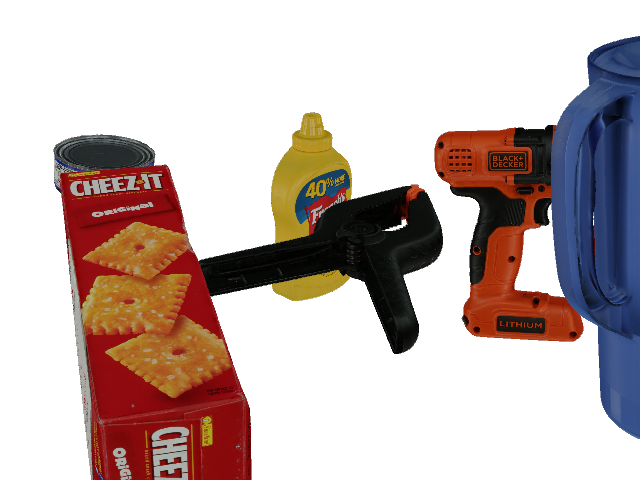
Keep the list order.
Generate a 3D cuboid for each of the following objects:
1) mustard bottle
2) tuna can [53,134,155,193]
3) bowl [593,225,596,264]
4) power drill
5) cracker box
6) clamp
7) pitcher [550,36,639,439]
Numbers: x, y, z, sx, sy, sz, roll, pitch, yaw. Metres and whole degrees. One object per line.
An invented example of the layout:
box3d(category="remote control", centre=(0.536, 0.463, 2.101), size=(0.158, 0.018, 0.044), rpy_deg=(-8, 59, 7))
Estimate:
box3d(category="mustard bottle", centre=(-0.008, -0.039, 1.109), size=(0.096, 0.192, 0.058), rpy_deg=(-20, 30, -38))
box3d(category="tuna can", centre=(-0.186, -0.061, 0.921), size=(0.086, 0.034, 0.086), rpy_deg=(6, 24, -3))
box3d(category="bowl", centre=(0.365, 0.029, 1.158), size=(0.162, 0.055, 0.162), rpy_deg=(0, 26, 0))
box3d(category="power drill", centre=(0.194, -0.008, 0.936), size=(0.185, 0.188, 0.057), rpy_deg=(2, 13, 17))
box3d(category="cracker box", centre=(-0.090, 0.081, 0.566), size=(0.072, 0.164, 0.214), rpy_deg=(-7, 34, -14))
box3d(category="clamp", centre=(0.016, 0.007, 0.749), size=(0.165, 0.036, 0.209), rpy_deg=(11, 28, 19))
box3d(category="pitcher", centre=(0.218, 0.003, 0.641), size=(0.149, 0.243, 0.144), rpy_deg=(2, 22, 16))
